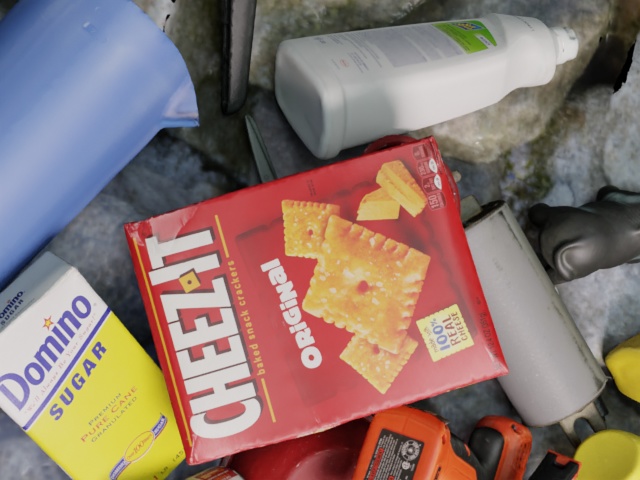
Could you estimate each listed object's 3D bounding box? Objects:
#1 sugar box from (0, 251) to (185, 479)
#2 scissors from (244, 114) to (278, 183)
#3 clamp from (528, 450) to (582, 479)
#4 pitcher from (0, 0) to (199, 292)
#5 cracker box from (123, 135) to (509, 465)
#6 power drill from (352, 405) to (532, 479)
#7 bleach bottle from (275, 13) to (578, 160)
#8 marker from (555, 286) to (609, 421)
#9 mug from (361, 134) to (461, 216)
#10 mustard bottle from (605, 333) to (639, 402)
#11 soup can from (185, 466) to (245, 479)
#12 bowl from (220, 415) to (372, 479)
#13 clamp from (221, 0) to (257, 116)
[{"bbox_3d":[-0.155,0.101,0.709,0.093,0.048,0.176,-46,130,-18],"label":"sugar box"},{"bbox_3d":[-0.005,0.001,0.828,0.096,0.016,0.202,-3,85,-21],"label":"scissors"},{"bbox_3d":[0.144,0.236,0.779,0.039,0.120,0.171,27,55,21],"label":"clamp"},{"bbox_3d":[-0.214,-0.065,0.711,0.242,0.149,0.145,-51,131,-14],"label":"pitcher"},{"bbox_3d":[-0.004,0.039,0.702,0.213,0.072,0.164,-16,85,-1],"label":"cracker box"},{"bbox_3d":[0.084,0.203,0.768,0.187,0.057,0.184,34,70,-54],"label":"power drill"},{"bbox_3d":[0.096,-0.132,0.837,0.250,0.103,0.068,-13,133,-21],"label":"bleach bottle"},{"bbox_3d":[0.211,0.097,0.889,0.020,0.020,0.121,-24,92,-20],"label":"marker"},{"bbox_3d":[0.040,-0.013,0.798,0.093,0.082,0.117,36,59,-17],"label":"mug"},{"bbox_3d":[0.339,0.070,0.896,0.191,0.096,0.058,-28,93,-20],"label":"mustard bottle"},{"bbox_3d":[-0.095,0.201,0.725,0.102,0.069,0.068,-14,89,-51],"label":"soup can"},{"bbox_3d":[0.004,0.197,0.788,0.162,0.055,0.162,2,84,-19],"label":"bowl"},{"bbox_3d":[-0.076,-0.218,0.779,0.164,0.036,0.210,30,94,-24],"label":"clamp"}]
